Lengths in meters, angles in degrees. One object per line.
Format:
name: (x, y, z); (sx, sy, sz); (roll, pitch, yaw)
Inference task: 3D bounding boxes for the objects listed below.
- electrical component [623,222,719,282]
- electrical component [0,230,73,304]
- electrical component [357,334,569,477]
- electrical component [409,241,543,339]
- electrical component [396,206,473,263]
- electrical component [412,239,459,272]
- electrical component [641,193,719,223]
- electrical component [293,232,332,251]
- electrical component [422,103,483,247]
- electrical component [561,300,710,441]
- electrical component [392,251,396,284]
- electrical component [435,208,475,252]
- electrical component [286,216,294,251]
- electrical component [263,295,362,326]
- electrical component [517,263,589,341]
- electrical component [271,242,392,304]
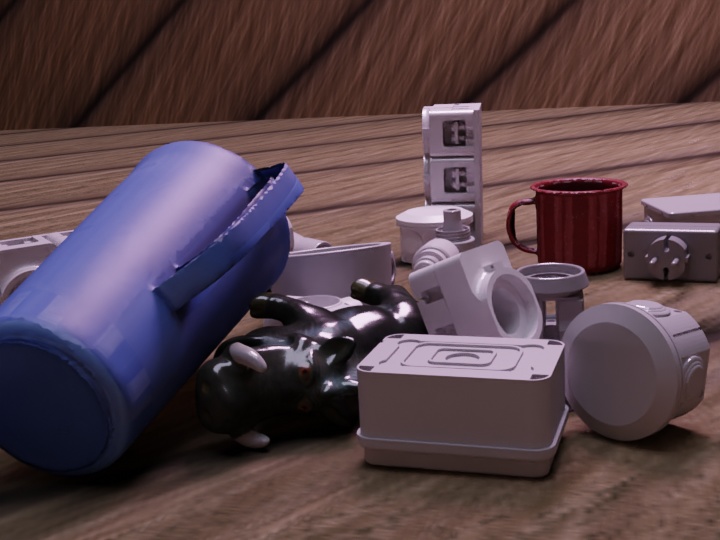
electrical component: (0.279, -0.013, 0.971); (0.083, 0.047, 0.076); (2, 14, 24)
electrical component: (-0.275, 0.021, 0.888); (0.150, 0.089, 0.062); (-11, 15, -27)
electrical component: (0.060, 0.076, 0.623); (0.113, 0.057, 0.078); (1, 14, 18)
electrical component: (0.081, 0.032, 0.707); (0.056, 0.089, 0.050); (-23, -4, 44)
electrical component: (0.079, -0.037, 1.125); (0.080, 0.051, 0.080); (-3, 13, 1)
electrical component: (0.068, -0.004, 1.008); (0.040, 0.040, 0.078); (1, 14, 19)
electrical component: (0.341, -0.045, 1.088); (0.100, 0.048, 0.099); (-5, 13, -3)
electrical component: (-0.059, -0.017, 1.103); (0.065, 0.044, 0.044); (13, 21, 39)
electrical component: (0.104, -0.106, 1.197); (0.062, 0.150, 0.089); (-1, 13, 8)
electrical component: (0.162, 0.057, 0.635); (0.051, 0.080, 0.080); (-9, 13, -43)
electrical component: (0.000, 0.000, 1.005); (0.062, 0.043, 0.043); (0, 13, 19)
electrical component: (0.092, -0.029, 1.063); (0.048, 0.062, 0.048); (-4, 13, 1)
electrical component: (-0.104, -0.028, 1.041); (0.054, 0.095, 0.059); (7, 17, 40)
electrical component: (-0.020, 0.042, 0.826); (0.079, 0.044, 0.077); (-15, 17, -41)
electrical component: (0.144, 0.028, 0.812); (0.078, 0.057, 0.058); (-1, 13, 10)
electrical component: (-0.024, 0.013, 0.906); (0.108, 0.060, 0.108); (-6, 3, 0)
